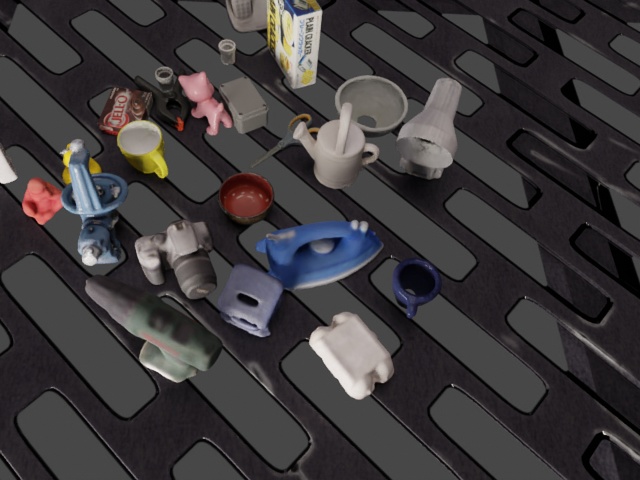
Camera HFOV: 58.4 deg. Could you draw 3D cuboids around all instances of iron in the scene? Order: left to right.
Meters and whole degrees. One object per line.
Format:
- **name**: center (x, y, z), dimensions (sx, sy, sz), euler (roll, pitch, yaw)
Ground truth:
- **iron**: center (0.010, 0.004, 1.096), dimensions (0.258, 0.141, 0.118), euler (-12, 62, -12)

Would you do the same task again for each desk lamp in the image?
- **desk lamp**: center (0.232, -0.221, 1.203), dimensions (0.118, 0.213, 0.203), euler (20, 61, 7)

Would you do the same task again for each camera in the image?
- **camera**: center (-0.259, 0.041, 1.073), dimensions (0.143, 0.101, 0.136), euler (-20, 64, -16)

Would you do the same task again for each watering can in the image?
- **watering can**: center (0.035, -0.200, 1.184), dimensions (0.173, 0.194, 0.101), euler (-8, 61, -9)

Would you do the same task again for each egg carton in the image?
- **egg carton**: center (0.058, 0.204, 1.028), dimensions (0.107, 0.069, 0.150), euler (-33, 68, -21)

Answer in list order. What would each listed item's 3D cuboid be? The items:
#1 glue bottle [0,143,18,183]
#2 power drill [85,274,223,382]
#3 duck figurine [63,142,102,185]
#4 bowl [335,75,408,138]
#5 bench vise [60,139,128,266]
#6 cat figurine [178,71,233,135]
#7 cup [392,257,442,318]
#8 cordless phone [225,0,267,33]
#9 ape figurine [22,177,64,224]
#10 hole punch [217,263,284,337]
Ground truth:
- **glue bottle**: center (-0.651, -0.189, 1.126), dimensions (0.037, 0.173, 0.078), euler (-25, 65, -18)
- **power drill**: center (-0.266, 0.156, 0.945), dimensions (0.229, 0.208, 0.076), euler (24, 61, 9)
- **duck figurine**: center (-0.493, -0.151, 1.169), dimensions (0.077, 0.086, 0.104), euler (-16, 63, -13)
- **bowl**: center (0.114, -0.293, 1.313), dimensions (0.167, 0.075, 0.167), euler (2, 60, -4)
- **bench vise**: center (-0.408, -0.067, 1.052), dimensions (0.122, 0.220, 0.207), euler (-20, 64, -15)
- **cat figurine**: center (-0.253, -0.315, 1.267), dimensions (0.067, 0.118, 0.127), euler (-38, 70, -23)
- **cup**: center (0.173, 0.104, 1.081), dimensions (0.091, 0.095, 0.118), euler (13, 60, 2)
- **cordless phone**: center (-0.160, -0.611, 1.405), dimensions (0.148, 0.185, 0.094), euler (-21, 64, -16)
- **ape figurine**: center (-0.547, -0.087, 1.124), dimensions (0.078, 0.092, 0.076), euler (-10, 62, -10)
- **hole punch**: center (-0.125, 0.111, 1.051), dimensions (0.108, 0.091, 0.101), euler (23, 61, 8)
